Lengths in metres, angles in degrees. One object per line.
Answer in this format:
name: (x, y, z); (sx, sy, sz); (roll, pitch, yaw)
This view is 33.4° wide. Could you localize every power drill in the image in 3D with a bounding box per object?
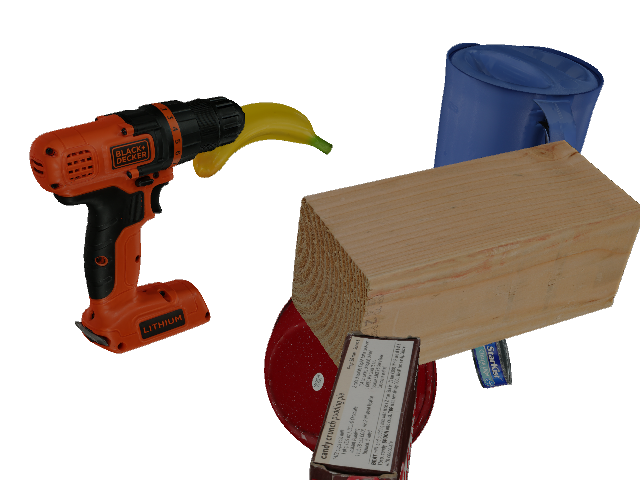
power drill: (-0.135, -0.016, 0.857); (0.184, 0.188, 0.057); (-18, 25, -34)

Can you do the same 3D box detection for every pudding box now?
pudding box: (0.019, 0.104, 0.464); (0.039, 0.090, 0.113); (7, 24, 5)

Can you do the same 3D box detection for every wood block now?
wood block: (0.094, 0.010, 0.703); (0.205, 0.090, 0.091); (-13, 41, -24)

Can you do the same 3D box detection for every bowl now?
bowl: (0.010, 0.109, 0.863); (0.162, 0.162, 0.055); (0, 2, 32)

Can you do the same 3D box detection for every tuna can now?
tuna can: (0.201, 0.131, 1.262); (0.034, 0.086, 0.086); (-12, -3, 14)

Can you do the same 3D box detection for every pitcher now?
pitcher: (0.161, -0.042, 0.943); (0.145, 0.243, 0.149); (22, 31, 26)

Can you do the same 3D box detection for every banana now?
banana: (-0.065, -0.103, 1.041); (0.070, 0.037, 0.197); (42, 34, 23)
